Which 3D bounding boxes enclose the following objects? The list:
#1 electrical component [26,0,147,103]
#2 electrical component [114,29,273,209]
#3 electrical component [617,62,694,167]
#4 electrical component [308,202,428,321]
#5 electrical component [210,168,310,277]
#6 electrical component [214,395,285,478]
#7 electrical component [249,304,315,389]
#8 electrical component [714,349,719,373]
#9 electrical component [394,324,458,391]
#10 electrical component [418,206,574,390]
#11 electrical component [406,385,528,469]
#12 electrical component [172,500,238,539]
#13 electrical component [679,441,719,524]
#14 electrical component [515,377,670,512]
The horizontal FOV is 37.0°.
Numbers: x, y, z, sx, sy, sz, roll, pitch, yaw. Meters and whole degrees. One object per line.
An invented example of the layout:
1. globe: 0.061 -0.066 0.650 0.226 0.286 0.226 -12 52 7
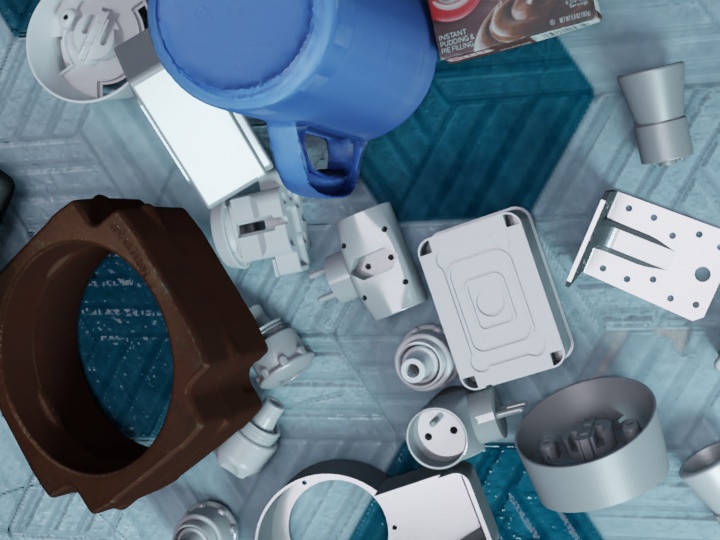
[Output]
1. electrical component: -0.196 -0.175 0.818 0.099 0.064 0.099 2 97 17
2. electrical component: -0.118 -0.113 0.756 0.056 0.108 0.108 -31 119 -3
3. electrical component: 0.200 -0.102 0.719 0.044 0.044 0.065 -11 97 18
4. electrical component: 0.000 0.000 0.788 0.079 0.043 0.077 -22 89 18
5. electrical component: -0.075 -0.032 0.801 0.057 0.058 0.078 -12 92 15
6. electrical component: -0.082 0.126 0.827 0.043 0.043 0.062 37 103 10
7. electrical component: -0.068 0.056 0.815 0.048 0.048 0.062 -37 78 17
8. electrical component: 0.294 0.054 0.702 0.100 0.048 0.099 39 105 10
9. electrical component: 0.045 0.066 0.772 0.048 0.062 0.048 2 96 16
10. electrical component: 0.096 0.019 0.754 0.078 0.057 0.113 -19 90 18
11. electrical component: 0.079 0.106 0.758 0.079 0.077 0.044 -17 90 17
12. electrical component: -0.127 0.211 0.839 0.048 0.062 0.048 2 96 17
13. electrical component: 0.253 0.154 0.730 0.044 0.044 0.065 -33 91 17
14. electrical component: 0.158 0.119 0.728 0.099 0.099 0.064 -17 97 18
